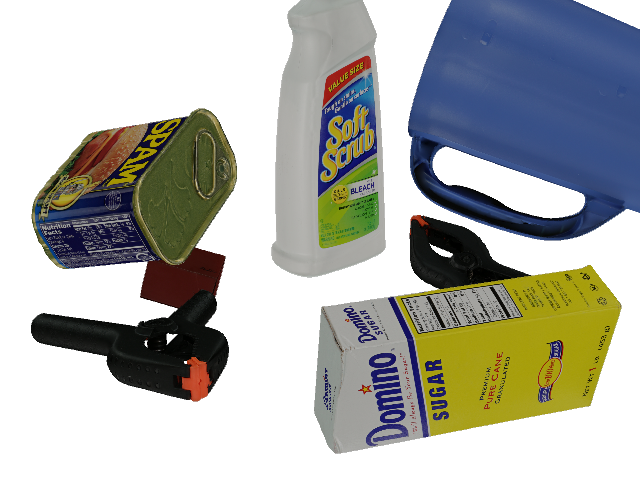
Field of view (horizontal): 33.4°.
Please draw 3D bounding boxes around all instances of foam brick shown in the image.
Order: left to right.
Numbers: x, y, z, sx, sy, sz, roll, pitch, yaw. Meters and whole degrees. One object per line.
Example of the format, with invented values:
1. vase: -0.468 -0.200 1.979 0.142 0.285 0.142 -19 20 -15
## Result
1. foam brick: -0.148 0.039 1.145 0.078 0.051 0.053 17 29 -2

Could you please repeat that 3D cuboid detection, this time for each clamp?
1. clamp: -0.124 0.080 0.864 0.164 0.036 0.210 -11 16 -31
2. clamp: 0.153 0.031 1.047 0.120 0.039 0.172 -13 47 -24

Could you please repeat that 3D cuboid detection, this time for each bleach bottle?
1. bleach bottle: 0.003 -0.102 0.892 0.102 0.251 0.068 -18 26 -32

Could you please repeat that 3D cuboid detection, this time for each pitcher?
1. pitcher: 0.187 -0.083 0.744 0.243 0.149 0.144 24 48 10

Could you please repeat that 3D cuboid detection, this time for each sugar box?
1. sugar box: 0.087 0.073 0.649 0.176 0.093 0.048 -10 41 -15

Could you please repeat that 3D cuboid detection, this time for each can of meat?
1. can of meat: -0.110 -0.029 0.631 0.084 0.057 0.102 -6 35 29
